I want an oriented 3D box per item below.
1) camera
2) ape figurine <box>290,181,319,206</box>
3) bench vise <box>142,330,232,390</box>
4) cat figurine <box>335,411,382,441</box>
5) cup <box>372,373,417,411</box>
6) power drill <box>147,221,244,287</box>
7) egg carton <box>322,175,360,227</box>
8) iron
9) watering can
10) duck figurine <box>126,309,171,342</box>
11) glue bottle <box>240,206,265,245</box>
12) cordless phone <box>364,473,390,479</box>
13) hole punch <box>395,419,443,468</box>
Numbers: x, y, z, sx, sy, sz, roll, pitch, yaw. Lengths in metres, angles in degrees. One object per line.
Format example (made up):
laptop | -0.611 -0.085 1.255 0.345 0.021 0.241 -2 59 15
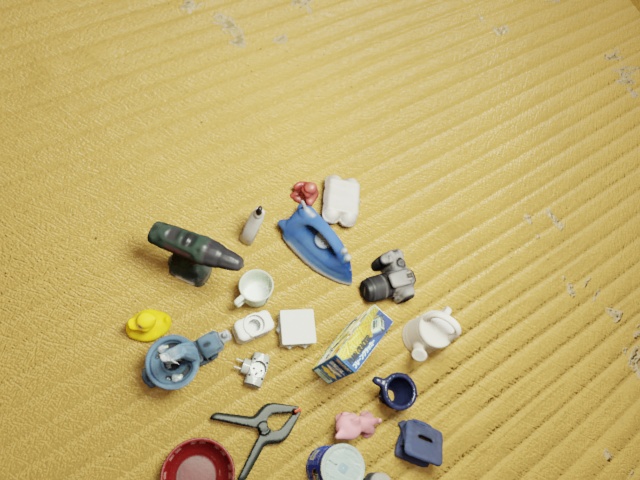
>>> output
camera | 0.177 0.105 1.547 0.137 0.100 0.143 -13 74 -21
ape figurine | -0.034 -0.133 1.580 0.076 0.092 0.078 -9 72 -20
bench vise | -0.301 0.244 1.280 0.121 0.219 0.208 44 64 3
cat figurine | 0.087 0.445 1.377 0.128 0.117 0.067 -3 70 -18
cup | 0.174 0.381 1.441 0.118 0.095 0.092 27 64 -5
power drill | -0.298 0.040 1.367 0.230 0.208 0.076 25 64 -6
egg carton | 0.059 -0.110 1.612 0.107 0.069 0.150 9 67 -13
iron | 0.014 0.005 1.513 0.258 0.141 0.119 45 64 4
watering can | 0.293 0.240 1.477 0.101 0.194 0.173 21 65 -8
duck figurine | -0.402 0.194 1.344 0.105 0.086 0.077 -7 72 -19
glue bottle | -0.165 -0.049 1.462 0.037 0.173 0.078 26 64 -5
cordless phone | 0.142 0.605 1.294 0.094 0.185 0.147 12 66 -12
hole punch | 0.249 0.502 1.419 0.109 0.091 0.101 23 65 -7
